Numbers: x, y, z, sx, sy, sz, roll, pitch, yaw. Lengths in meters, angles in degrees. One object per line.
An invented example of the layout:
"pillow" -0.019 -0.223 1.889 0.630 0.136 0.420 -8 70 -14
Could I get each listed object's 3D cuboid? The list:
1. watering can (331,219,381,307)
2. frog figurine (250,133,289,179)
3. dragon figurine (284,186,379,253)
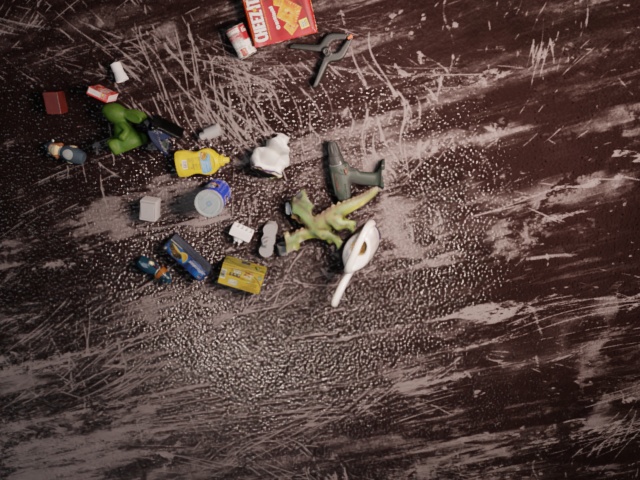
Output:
"watering can" 0.131 0.068 1.896 0.104 0.227 0.342 27 112 12
"frog figurine" -0.174 -0.305 1.845 0.137 0.121 0.161 14 75 5
"dragon figurine" 0.006 -0.094 1.866 0.241 0.125 0.403 29 117 -14
